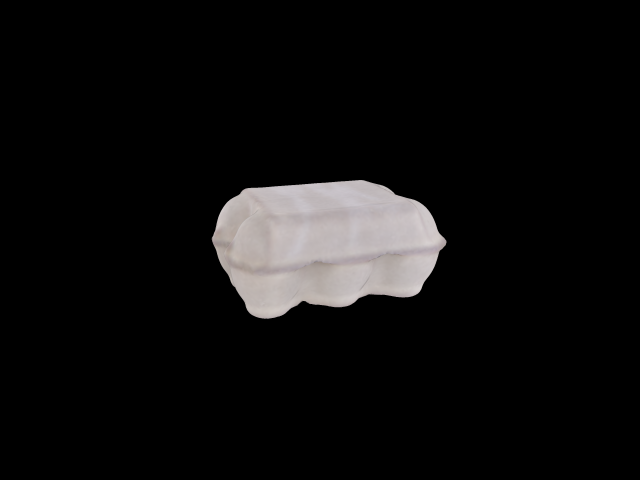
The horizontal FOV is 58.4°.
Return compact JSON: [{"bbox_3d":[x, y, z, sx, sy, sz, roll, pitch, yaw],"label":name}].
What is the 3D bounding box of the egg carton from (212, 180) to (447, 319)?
[{"bbox_3d":[0.004,0.001,0.400,0.150,0.069,0.107,-7,19,-20],"label":"egg carton"}]
